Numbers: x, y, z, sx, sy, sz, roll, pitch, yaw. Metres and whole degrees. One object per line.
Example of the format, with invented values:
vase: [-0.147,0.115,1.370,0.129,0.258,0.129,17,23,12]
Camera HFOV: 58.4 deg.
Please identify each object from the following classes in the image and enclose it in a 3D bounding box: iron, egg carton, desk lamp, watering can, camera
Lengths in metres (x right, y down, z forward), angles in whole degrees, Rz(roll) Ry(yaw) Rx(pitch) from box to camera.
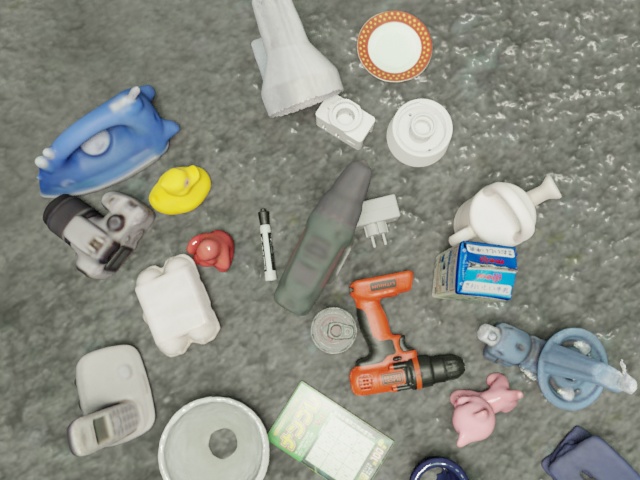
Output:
iron: [-0.363,-0.154,0.911,0.258,0.141,0.118,-35,84,-4]
egg carton: [-0.229,0.105,0.915,0.107,0.069,0.150,-24,83,-3]
desk lamp: [-0.048,-0.274,0.888,0.118,0.213,0.203,-20,83,-2]
watering can: [0.278,-0.041,0.867,0.101,0.194,0.173,39,85,5]
camera: [-0.364,-0.028,0.916,0.137,0.101,0.143,35,84,5]

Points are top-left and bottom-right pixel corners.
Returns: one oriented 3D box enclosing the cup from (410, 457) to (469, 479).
cup: [0.187,0.368,0.867,0.117,0.095,0.092,1,83,1]

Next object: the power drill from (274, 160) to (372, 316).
power drill: [0.008,0.003,0.856,0.075,0.208,0.230,26,84,4]

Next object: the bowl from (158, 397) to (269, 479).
bowl: [-0.158,0.322,0.885,0.167,0.075,0.167,0,83,0]

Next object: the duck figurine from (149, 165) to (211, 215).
duck figurine: [-0.234,-0.087,0.930,0.104,0.086,0.077,-30,83,-3]

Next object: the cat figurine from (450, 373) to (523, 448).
cat figurine: [0.249,0.258,0.869,0.128,0.118,0.067,-26,83,-3]

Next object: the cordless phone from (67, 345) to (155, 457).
cordless phone: [-0.320,0.235,0.841,0.094,0.185,0.147,-19,83,-2]

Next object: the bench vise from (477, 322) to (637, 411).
bench vise: [0.335,0.185,0.826,0.207,0.220,0.121,4,83,1]

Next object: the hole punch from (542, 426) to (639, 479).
hole punch: [0.412,0.358,0.869,0.101,0.091,0.108,-45,85,-5]

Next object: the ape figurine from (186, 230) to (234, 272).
ape figurine: [-0.174,0.017,0.914,0.076,0.092,0.078,-41,84,-4]
